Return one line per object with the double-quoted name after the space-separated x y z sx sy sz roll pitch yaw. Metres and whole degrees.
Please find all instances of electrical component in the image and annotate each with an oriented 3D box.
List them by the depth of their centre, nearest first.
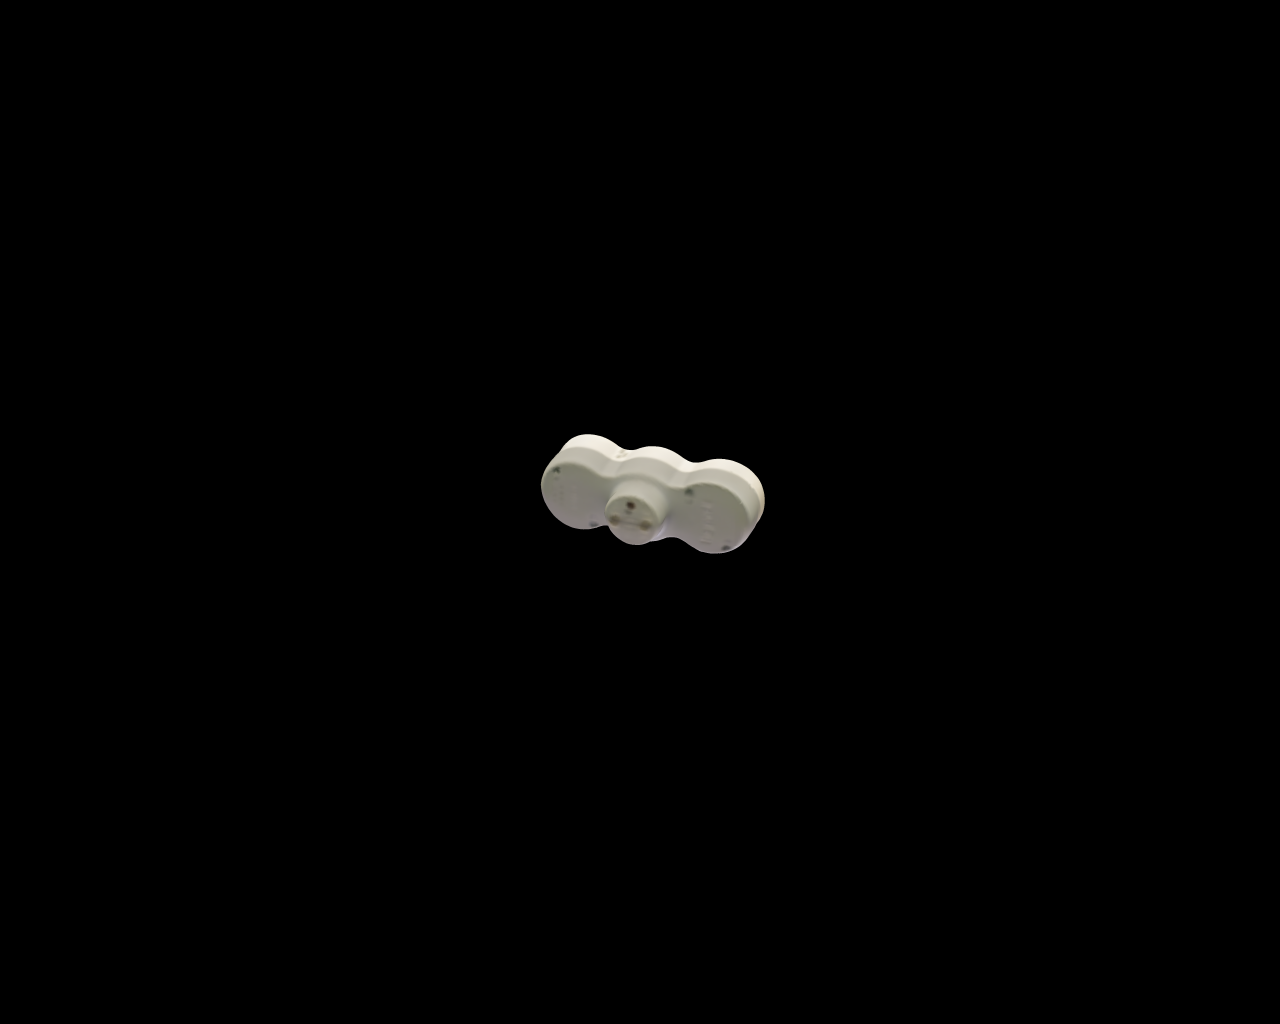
0.001 -0.003 0.650 0.138 0.052 0.074 11 32 18 "electrical component"
